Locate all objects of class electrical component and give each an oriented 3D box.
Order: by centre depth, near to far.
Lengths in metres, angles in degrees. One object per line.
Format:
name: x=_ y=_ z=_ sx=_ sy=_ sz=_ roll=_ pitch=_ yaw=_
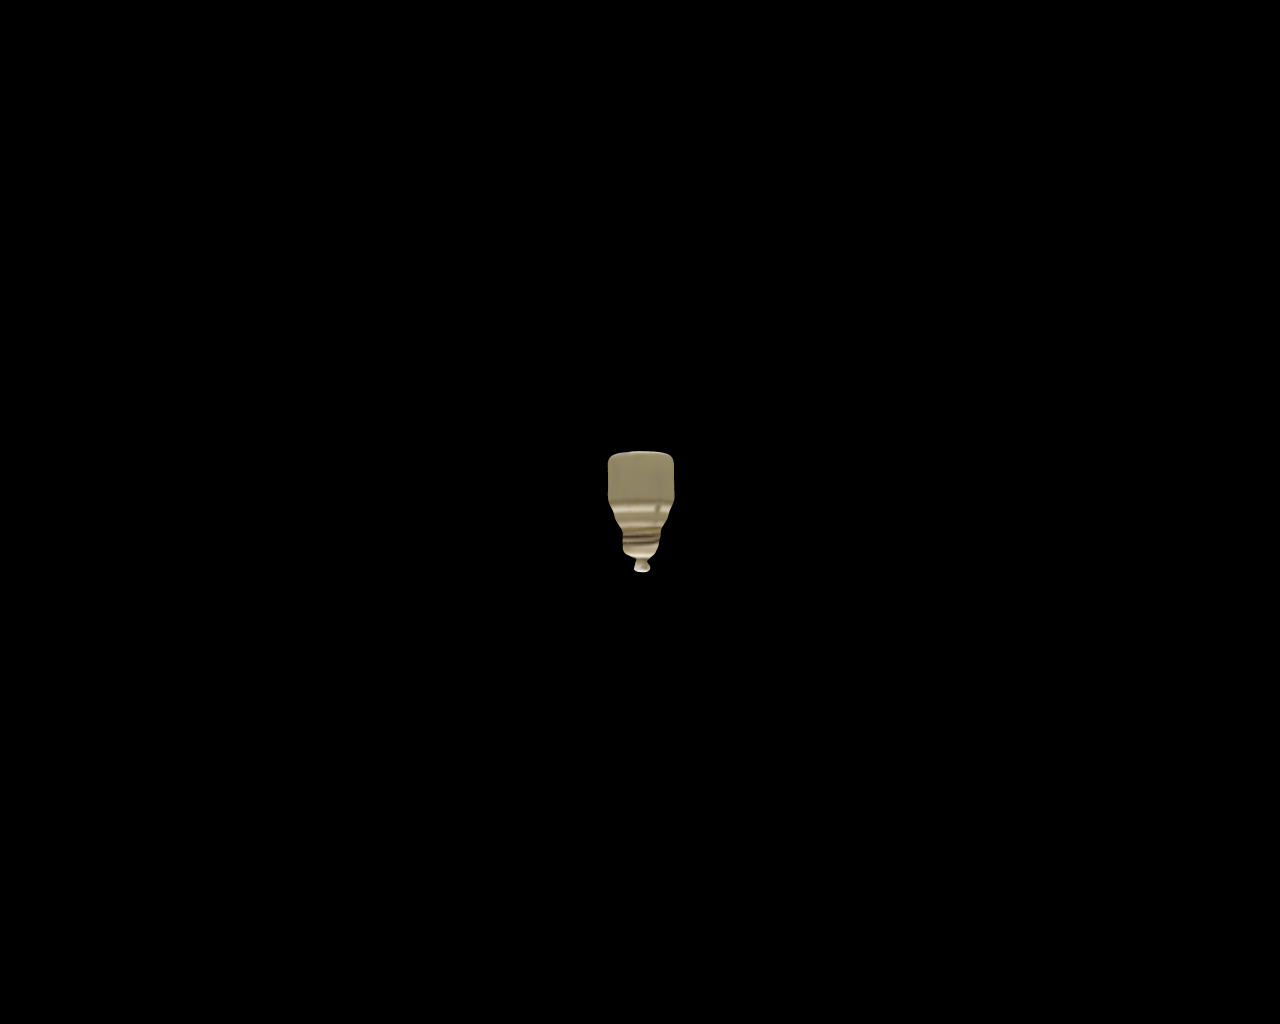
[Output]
electrical component: x=0.001 y=-0.003 z=0.650 sx=0.040 sy=0.078 sz=0.040 roll=0 pitch=-3 yaw=0
